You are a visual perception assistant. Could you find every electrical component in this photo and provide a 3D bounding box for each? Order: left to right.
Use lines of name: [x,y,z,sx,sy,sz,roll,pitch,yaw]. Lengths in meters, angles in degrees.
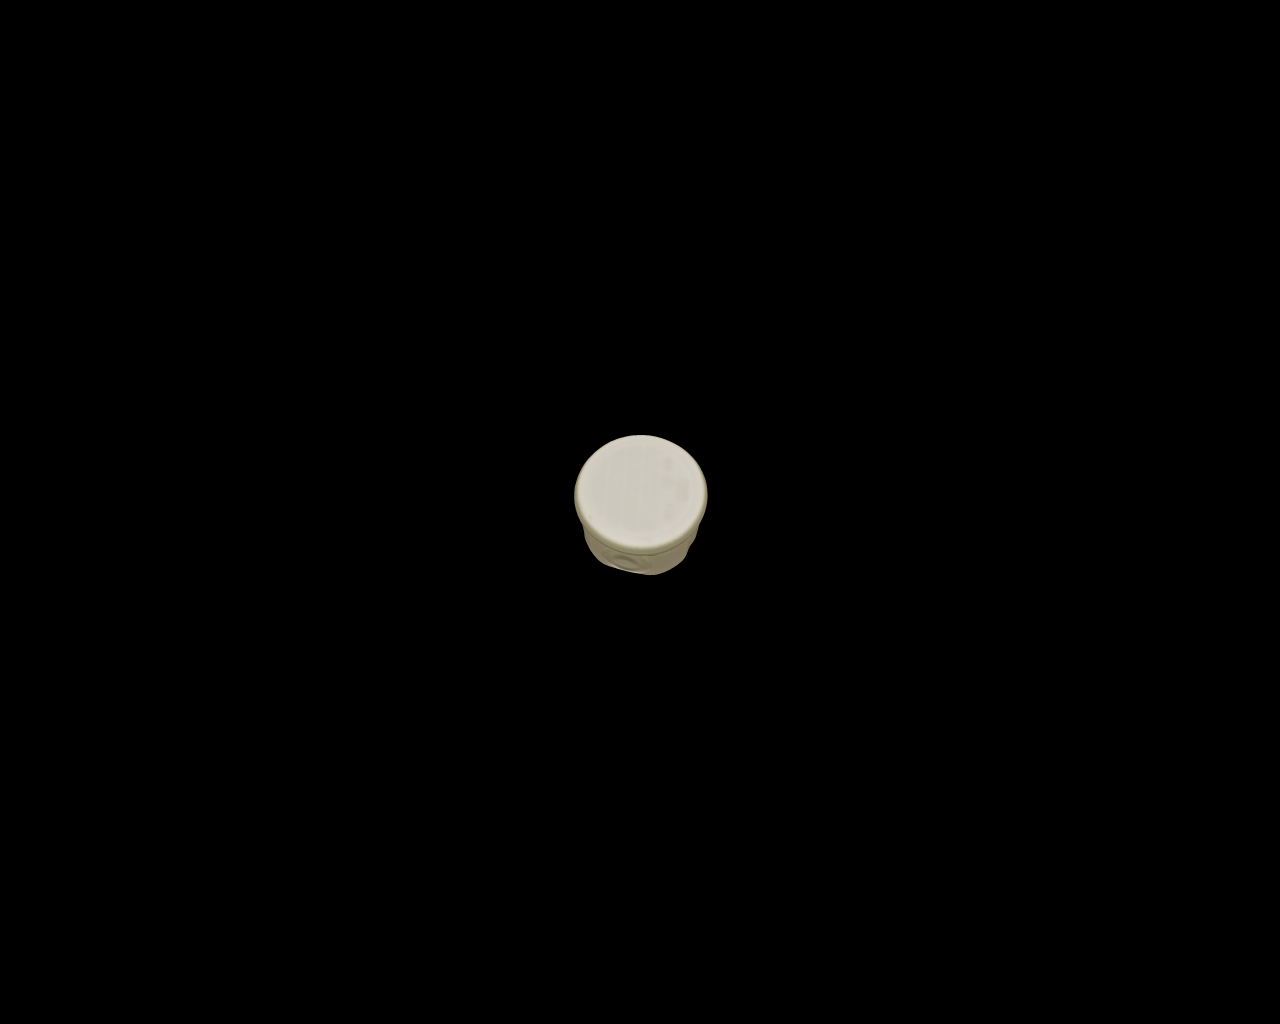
electrical component: [0.001,-0.003,0.650,0.080,0.080,0.051,0,-27,0]
